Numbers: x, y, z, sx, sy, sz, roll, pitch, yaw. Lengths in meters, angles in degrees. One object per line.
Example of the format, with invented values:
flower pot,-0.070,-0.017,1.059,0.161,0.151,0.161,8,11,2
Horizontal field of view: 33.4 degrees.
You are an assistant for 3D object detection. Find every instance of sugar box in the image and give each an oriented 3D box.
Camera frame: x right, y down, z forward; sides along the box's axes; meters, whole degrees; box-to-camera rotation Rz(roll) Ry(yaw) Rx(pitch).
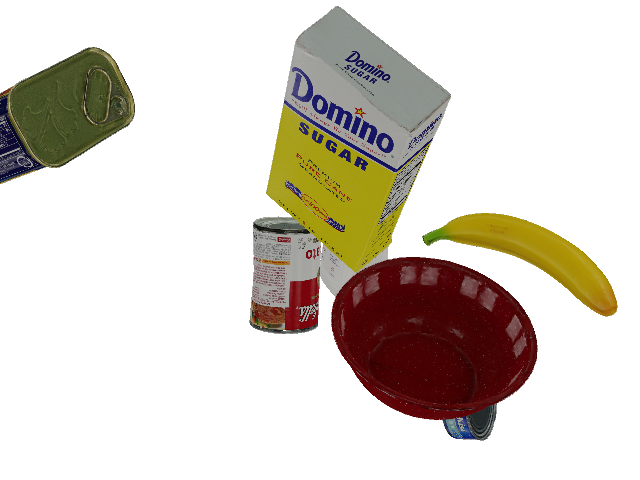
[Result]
sugar box,0.017,-0.058,0.691,0.048,0.093,0.176,-43,-16,-24

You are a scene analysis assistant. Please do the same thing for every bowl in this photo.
bowl,0.085,0.087,0.840,0.162,0.055,0.162,5,41,-4

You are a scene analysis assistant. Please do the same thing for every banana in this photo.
banana,0.200,0.014,1.024,0.198,0.069,0.037,21,-27,27

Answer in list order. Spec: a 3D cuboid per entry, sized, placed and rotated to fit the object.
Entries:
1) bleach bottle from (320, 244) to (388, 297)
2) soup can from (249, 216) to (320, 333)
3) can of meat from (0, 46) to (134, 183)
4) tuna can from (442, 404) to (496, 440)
bleach bottle,0.049,-0.060,1.233,0.068,0.251,0.103,-2,23,-20
soup can,-0.034,0.032,1.039,0.068,0.102,0.068,2,12,-1
can of meat,-0.188,-0.079,0.706,0.084,0.057,0.102,-14,19,37
tuna can,0.164,0.178,1.184,0.034,0.086,0.086,-4,-2,31
